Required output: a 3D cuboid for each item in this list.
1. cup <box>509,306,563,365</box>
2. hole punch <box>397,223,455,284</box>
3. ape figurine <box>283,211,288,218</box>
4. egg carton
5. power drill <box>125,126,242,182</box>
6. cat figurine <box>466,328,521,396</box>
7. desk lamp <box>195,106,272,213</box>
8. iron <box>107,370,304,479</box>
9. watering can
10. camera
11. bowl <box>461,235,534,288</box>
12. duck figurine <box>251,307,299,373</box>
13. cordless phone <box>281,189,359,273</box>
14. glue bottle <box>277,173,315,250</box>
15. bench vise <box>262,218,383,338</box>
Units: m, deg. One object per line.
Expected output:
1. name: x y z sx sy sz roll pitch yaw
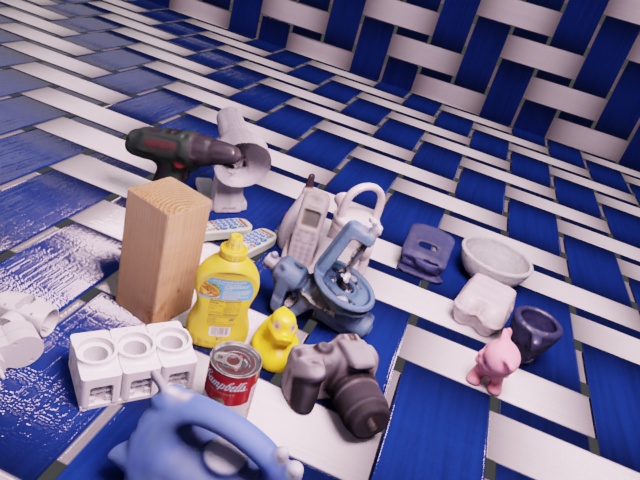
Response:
1. cup: 0.381 0.188 1.046 0.091 0.095 0.118 23 29 11
2. hole punch: 0.234 0.028 1.253 0.108 0.091 0.101 21 29 8
3. ape figurine: -0.036 -0.051 1.245 0.076 0.092 0.077 -9 38 -39
4. egg carton: 0.331 0.128 1.150 0.107 0.069 0.151 27 30 18
5. power drill: -0.274 -0.122 1.120 0.229 0.208 0.076 20 29 7
6. cat figurine: 0.303 0.195 0.967 0.067 0.118 0.128 26 30 17
7. desk lamp: -0.194 -0.165 1.233 0.118 0.213 0.202 1 32 -27
8. iron: -0.099 0.245 0.638 0.258 0.141 0.119 23 29 11
9. watering can: 0.067 -0.033 1.163 0.101 0.194 0.172 -12 39 -41
10. camera: 0.035 0.207 0.819 0.143 0.101 0.136 2 32 -26
11. bowl: 0.387 0.062 1.292 0.167 0.075 0.167 13 29 -7
12. duck figurine: -0.063 0.143 0.895 0.078 0.086 0.104 8 30 -15
13. cordless phone: 0.010 0.004 1.076 0.147 0.185 0.094 16 28 -2
14. glue bottle: -0.035 -0.057 1.172 0.078 0.173 0.037 3 31 -24
15. bench vise: 0.010 0.054 0.952 0.207 0.220 0.121 12 29 -9
